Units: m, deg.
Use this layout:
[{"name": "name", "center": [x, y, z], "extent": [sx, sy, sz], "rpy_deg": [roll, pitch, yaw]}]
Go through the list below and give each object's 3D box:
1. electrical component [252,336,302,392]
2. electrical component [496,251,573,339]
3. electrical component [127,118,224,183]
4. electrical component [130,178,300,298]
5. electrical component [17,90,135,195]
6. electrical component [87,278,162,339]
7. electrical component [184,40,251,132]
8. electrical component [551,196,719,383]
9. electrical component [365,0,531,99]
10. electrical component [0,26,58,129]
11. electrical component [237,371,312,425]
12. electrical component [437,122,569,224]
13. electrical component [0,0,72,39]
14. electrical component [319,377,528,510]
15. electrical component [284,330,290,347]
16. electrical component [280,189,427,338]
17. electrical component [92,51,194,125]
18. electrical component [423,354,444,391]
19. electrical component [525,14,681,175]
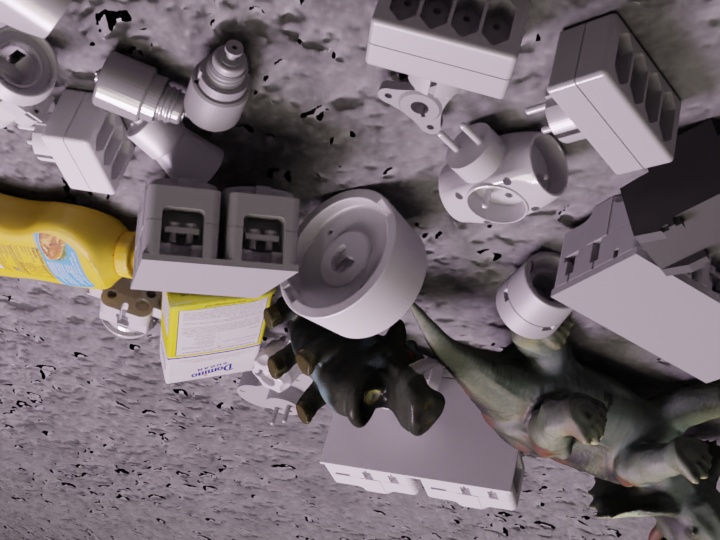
[{"name": "electrical component", "center": [-0.070, 0.083, 1.028], "extent": [0.043, 0.062, 0.043], "rpy_deg": [28, 144, 23]}, {"name": "electrical component", "center": [0.139, 0.018, 0.822], "extent": [0.055, 0.055, 0.047], "rpy_deg": [21, 146, -7]}, {"name": "electrical component", "center": [-0.138, -0.092, 0.791], "extent": [0.044, 0.044, 0.065], "rpy_deg": [-15, 133, 43]}, {"name": "electrical component", "center": [-0.114, -0.021, 0.814], "extent": [0.105, 0.060, 0.186], "rpy_deg": [5, 172, -14]}, {"name": "electrical component", "center": [-0.222, -0.099, 0.815], "extent": [0.077, 0.047, 0.065], "rpy_deg": [9, 150, 13]}, {"name": "electrical component", "center": [-0.218, 0.030, 1.021], "extent": [0.078, 0.058, 0.057], "rpy_deg": [19, 148, -4]}, {"name": "electrical component", "center": [-0.092, -0.124, 0.712], "extent": [0.040, 0.040, 0.078], "rpy_deg": [22, 150, -9]}, {"name": "electrical component", "center": [0.225, 0.012, 0.758], "extent": [0.150, 0.061, 0.089], "rpy_deg": [28, 149, -19]}, {"name": "electrical component", "center": [0.048, -0.127, 0.629], "extent": [0.083, 0.047, 0.075], "rpy_deg": [15, 151, 2]}, {"name": "electrical component", "center": [-0.248, -0.137, 0.754], "extent": [0.078, 0.058, 0.057], "rpy_deg": [36, 148, -30]}, {"name": "electrical component", "center": [-0.073, 0.122, 1.084], "extent": [0.138, 0.073, 0.052], "rpy_deg": [-16, 137, 44]}, {"name": "electrical component", "center": [0.084, -0.070, 0.710], "extent": [0.077, 0.044, 0.079], "rpy_deg": [-15, 138, 43]}, {"name": "electrical component", "center": [-0.230, -0.180, 0.685], "extent": [0.077, 0.044, 0.079], "rpy_deg": [32, 147, -25]}, {"name": "electrical component", "center": [0.068, 0.165, 1.052], "extent": [0.186, 0.105, 0.060], "rpy_deg": [5, 149, 19]}, {"name": "electrical component", "center": [-0.038, 0.064, 0.999], "extent": [0.055, 0.045, 0.045], "rpy_deg": [22, 150, -9]}, {"name": "electrical component", "center": [0.000, 0.000, 0.813], "extent": [0.108, 0.108, 0.060], "rpy_deg": [-8, 148, 37]}, {"name": "electrical component", "center": [-0.149, -0.121, 0.746], "extent": [0.078, 0.040, 0.040], "rpy_deg": [22, 150, -8]}, {"name": "electrical component", "center": [0.044, 0.106, 1.015], "extent": [0.057, 0.058, 0.078], "rpy_deg": [20, 151, 1]}, {"name": "electrical component", "center": [0.135, -0.097, 0.635], "extent": [0.076, 0.047, 0.083], "rpy_deg": [-12, 139, 41]}]
